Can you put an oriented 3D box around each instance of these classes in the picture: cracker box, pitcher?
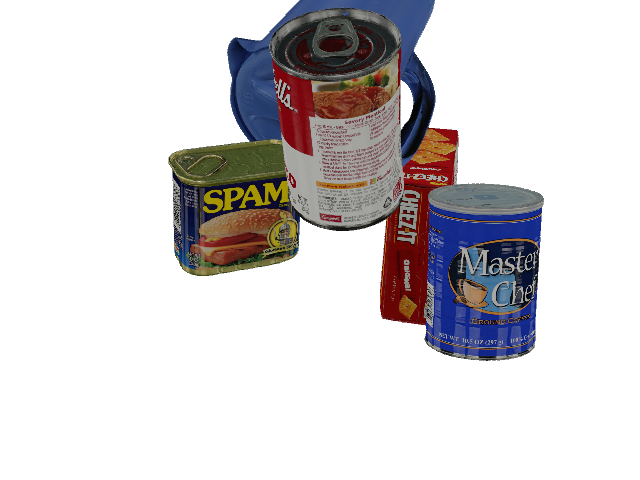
[{"bbox_3d":[0.115,-0.023,1.222,0.072,0.164,0.213,6,23,8],"label":"cracker box"},{"bbox_3d":[0.032,-0.174,0.993,0.145,0.149,0.242,2,40,27],"label":"pitcher"}]

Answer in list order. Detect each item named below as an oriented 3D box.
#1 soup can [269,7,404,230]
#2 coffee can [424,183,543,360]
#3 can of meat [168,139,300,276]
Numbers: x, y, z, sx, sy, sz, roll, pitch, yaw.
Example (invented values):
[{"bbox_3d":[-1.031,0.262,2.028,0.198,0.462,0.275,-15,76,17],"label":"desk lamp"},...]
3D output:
[{"bbox_3d":[0.012,-0.065,0.577,0.068,0.102,0.068,-3,41,3],"label":"soup can"},{"bbox_3d":[0.148,0.026,0.976,0.103,0.140,0.103,0,15,0],"label":"coffee can"},{"bbox_3d":[-0.064,-0.025,0.823,0.102,0.084,0.057,-9,31,-21],"label":"can of meat"}]
